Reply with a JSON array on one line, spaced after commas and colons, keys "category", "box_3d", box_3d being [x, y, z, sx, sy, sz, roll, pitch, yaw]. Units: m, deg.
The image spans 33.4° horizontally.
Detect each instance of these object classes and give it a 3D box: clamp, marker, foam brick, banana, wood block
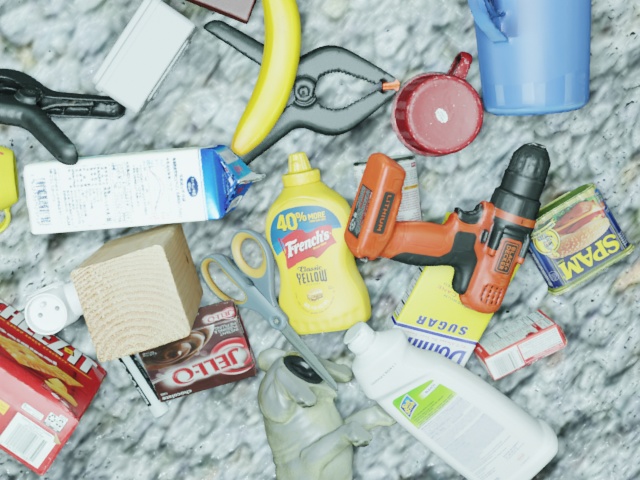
[{"category": "clamp", "box_3d": [-0.023, -0.165, 1.128, 0.210, 0.036, 0.164, -11, 98, 3]}, {"category": "clamp", "box_3d": [-0.296, -0.131, 1.090, 0.171, 0.120, 0.039, 14, 122, 0]}, {"category": "marker", "box_3d": [-0.204, 0.140, 1.167, 0.020, 0.020, 0.121, -31, 97, 1]}, {"category": "foam brick", "box_3d": [-0.102, -0.263, 1.106, 0.078, 0.051, 0.053, 21, 96, -4]}, {"category": "banana", "box_3d": [-0.053, -0.184, 1.084, 0.069, 0.037, 0.198, 0, 100, -22]}, {"category": "wood block", "box_3d": [-0.175, 0.045, 1.062, 0.090, 0.206, 0.091, -17, 97, 0]}]

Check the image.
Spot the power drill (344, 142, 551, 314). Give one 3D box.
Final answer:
[{"category": "power drill", "box_3d": [0.130, -0.028, 1.074, 0.187, 0.057, 0.184, 15, 99, -18]}]

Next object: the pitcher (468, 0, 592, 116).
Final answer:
[{"category": "pitcher", "box_3d": [0.207, -0.250, 1.078, 0.149, 0.145, 0.243, -5, 100, -2]}]

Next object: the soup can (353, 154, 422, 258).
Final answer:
[{"category": "soup can", "box_3d": [0.073, -0.036, 1.132, 0.068, 0.068, 0.102, -7, 97, -2]}]

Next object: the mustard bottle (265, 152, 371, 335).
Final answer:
[{"category": "mustard bottle", "box_3d": [-0.008, 0.001, 1.137, 0.096, 0.058, 0.191, -8, 96, 18]}]

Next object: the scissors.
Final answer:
[{"category": "scissors", "box_3d": [-0.041, 0.065, 1.124, 0.202, 0.016, 0.096, 34, 112, 17]}]

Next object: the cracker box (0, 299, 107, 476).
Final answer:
[{"category": "cracker box", "box_3d": [-0.307, 0.133, 1.064, 0.164, 0.214, 0.072, 36, 92, -6]}]

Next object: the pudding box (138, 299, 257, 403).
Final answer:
[{"category": "pudding box", "box_3d": [-0.131, 0.119, 1.139, 0.113, 0.039, 0.090, -15, 128, 1]}]

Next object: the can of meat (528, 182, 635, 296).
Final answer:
[{"category": "can of meat", "box_3d": [0.272, -0.003, 1.151, 0.102, 0.057, 0.084, -31, 94, 1]}]

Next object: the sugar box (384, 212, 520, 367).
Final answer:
[{"category": "sugar box", "box_3d": [0.140, 0.067, 1.158, 0.093, 0.048, 0.176, 26, 94, -5]}]

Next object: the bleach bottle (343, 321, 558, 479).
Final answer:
[{"category": "bleach bottle", "box_3d": [0.130, 0.166, 1.120, 0.250, 0.068, 0.103, 41, 101, -17]}]

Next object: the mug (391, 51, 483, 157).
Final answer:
[{"category": "mug", "box_3d": [0.130, -0.142, 1.114, 0.093, 0.081, 0.117, 27, 95, -5]}]

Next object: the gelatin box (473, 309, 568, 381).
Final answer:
[{"category": "gelatin box", "box_3d": [0.214, 0.113, 1.153, 0.089, 0.073, 0.030, -26, 99, 0]}]
